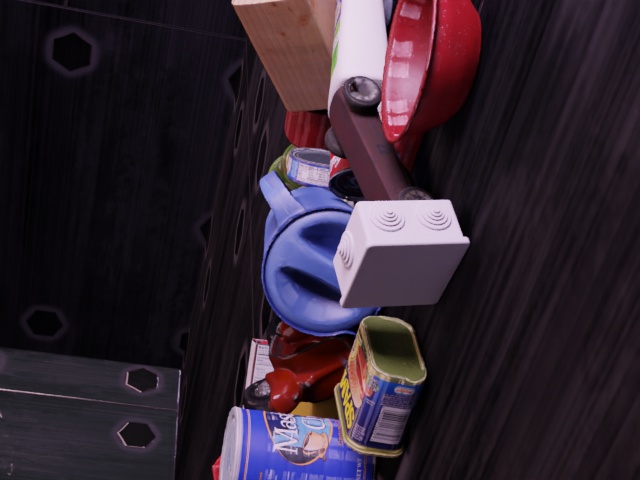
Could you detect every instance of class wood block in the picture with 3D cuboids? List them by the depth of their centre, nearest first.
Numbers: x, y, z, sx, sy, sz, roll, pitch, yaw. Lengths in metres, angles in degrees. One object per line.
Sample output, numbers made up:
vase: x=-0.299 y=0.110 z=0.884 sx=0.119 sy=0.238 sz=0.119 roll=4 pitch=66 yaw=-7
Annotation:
wood block: x=-0.024 y=-0.251 z=1.275 sx=0.206 sy=0.090 sz=0.091 roll=59 pitch=-147 yaw=-57

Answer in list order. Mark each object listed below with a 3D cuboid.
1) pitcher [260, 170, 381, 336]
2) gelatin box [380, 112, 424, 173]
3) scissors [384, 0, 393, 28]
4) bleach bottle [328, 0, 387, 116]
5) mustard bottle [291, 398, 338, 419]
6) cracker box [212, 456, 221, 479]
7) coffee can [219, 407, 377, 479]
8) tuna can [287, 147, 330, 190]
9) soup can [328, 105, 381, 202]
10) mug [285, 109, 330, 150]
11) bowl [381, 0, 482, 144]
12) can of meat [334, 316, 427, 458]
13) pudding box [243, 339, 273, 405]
pitcher: x=-0.008 y=0.001 z=1.171 sx=0.243 sy=0.145 sz=0.149 roll=-117 pitch=36 yaw=-77
gelatin box: x=0.081 y=-0.118 z=1.071 sx=0.089 sy=0.030 sz=0.073 roll=-93 pitch=15 yaw=-48
scissors: x=0.074 y=-0.324 z=1.310 sx=0.096 sy=0.016 sz=0.202 roll=149 pitch=128 yaw=-74
bleach bottle: x=0.045 y=-0.260 z=1.232 sx=0.103 sy=0.068 sz=0.251 roll=101 pitch=171 yaw=-60
mustard bottle: x=-0.007 y=0.263 z=1.167 sx=0.096 sy=0.058 sz=0.191 roll=115 pitch=160 yaw=-51
cracker box: x=-0.068 y=0.335 z=1.195 sx=0.164 sy=0.072 sz=0.214 roll=-31 pitch=-63 yaw=-85
coffee can: x=-0.024 y=0.225 z=1.061 sx=0.103 sy=0.140 sz=0.103 roll=-172 pitch=90 yaw=-80
tuna can: x=0.002 y=-0.088 z=1.326 sx=0.086 sy=0.086 sz=0.034 roll=-112 pitch=30 yaw=-71
soup can: x=0.045 y=-0.101 z=1.148 sx=0.069 sy=0.068 sz=0.102 roll=116 pitch=159 yaw=-60
mug: x=0.004 y=-0.161 z=1.408 sx=0.117 sy=0.093 sz=0.082 roll=49 pitch=149 yaw=26
bowl: x=0.100 y=-0.160 z=0.931 sx=0.162 sy=0.055 sz=0.162 roll=-172 pitch=90 yaw=-80
can of meat: x=0.054 y=0.128 z=0.950 sx=0.102 sy=0.057 sz=0.084 roll=-101 pitch=24 yaw=-60
pudding box: x=-0.049 y=0.187 z=1.371 sx=0.039 sy=0.090 sz=0.113 roll=-169 pitch=87 yaw=-79
